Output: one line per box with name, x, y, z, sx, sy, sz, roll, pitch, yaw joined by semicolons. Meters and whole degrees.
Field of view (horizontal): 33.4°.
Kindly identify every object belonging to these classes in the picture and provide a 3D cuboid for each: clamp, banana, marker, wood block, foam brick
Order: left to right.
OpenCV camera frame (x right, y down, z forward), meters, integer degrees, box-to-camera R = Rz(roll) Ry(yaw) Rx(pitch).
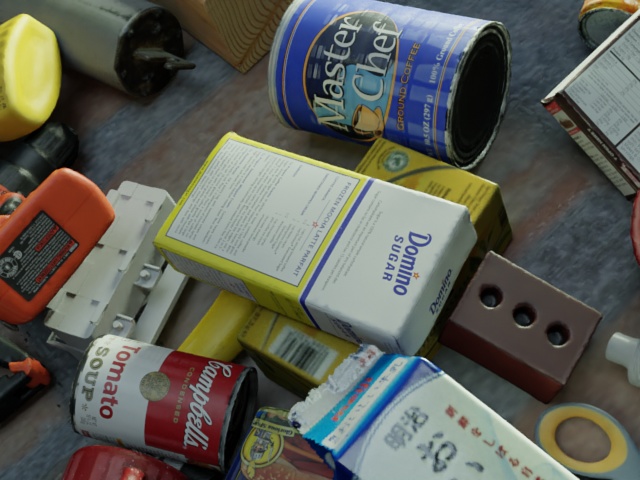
clamp;-0.277;0.097;0.770;0.171;0.039;0.120;-17;67;10
marker;-0.111;0.136;0.701;0.121;0.020;0.020;25;71;30
wood block;-0.109;-0.239;0.884;0.090;0.090;0.206;-44;57;-10
banana;-0.054;0.022;0.739;0.070;0.037;0.197;19;68;27
foam brick;0.118;0.053;0.638;0.078;0.051;0.053;29;72;12

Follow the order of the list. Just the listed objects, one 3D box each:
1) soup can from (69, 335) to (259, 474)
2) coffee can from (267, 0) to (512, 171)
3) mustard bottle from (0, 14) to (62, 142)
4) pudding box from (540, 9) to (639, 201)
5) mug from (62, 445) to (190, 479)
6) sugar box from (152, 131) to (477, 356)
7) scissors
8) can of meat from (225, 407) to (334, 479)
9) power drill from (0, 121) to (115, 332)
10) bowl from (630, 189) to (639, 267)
soup can;-0.097;0.102;0.672;0.102;0.068;0.068;12;64;10
coffee can;0.049;-0.113;0.744;0.140;0.102;0.102;17;67;27
mustard bottle;-0.294;-0.106;0.869;0.192;0.058;0.096;-19;60;32
pudding box;0.215;-0.096;0.690;0.113;0.039;0.090;-42;89;-10
mug;-0.121;0.170;0.630;0.093;0.117;0.081;18;59;-2
sugar box;-0.004;0.001;0.647;0.176;0.048;0.093;22;69;26
scissors;0.201;0.138;0.592;0.202;0.016;0.096;-2;60;18
can of meat;-0.008;0.154;0.632;0.102;0.057;0.084;14;63;25
power drill;-0.214;-0.013;0.762;0.184;0.057;0.188;-54;27;-16
bowl;0.267;0.003;0.626;0.162;0.055;0.162;-9;58;14
